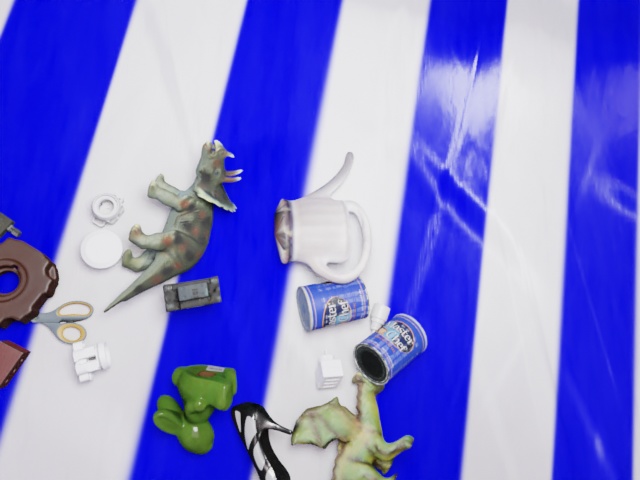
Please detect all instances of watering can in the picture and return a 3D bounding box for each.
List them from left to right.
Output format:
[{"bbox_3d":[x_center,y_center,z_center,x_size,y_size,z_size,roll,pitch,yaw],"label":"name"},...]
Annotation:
[{"bbox_3d":[0.004,-0.061,1.207,0.224,0.102,0.355,0,62,-10],"label":"watering can"}]

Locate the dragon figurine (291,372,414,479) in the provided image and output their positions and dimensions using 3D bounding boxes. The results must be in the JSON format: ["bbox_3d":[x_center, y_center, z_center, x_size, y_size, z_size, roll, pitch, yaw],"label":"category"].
[{"bbox_3d":[0.044,0.462,1.105,0.243,0.120,0.417,37,64,3],"label":"dragon figurine"}]
